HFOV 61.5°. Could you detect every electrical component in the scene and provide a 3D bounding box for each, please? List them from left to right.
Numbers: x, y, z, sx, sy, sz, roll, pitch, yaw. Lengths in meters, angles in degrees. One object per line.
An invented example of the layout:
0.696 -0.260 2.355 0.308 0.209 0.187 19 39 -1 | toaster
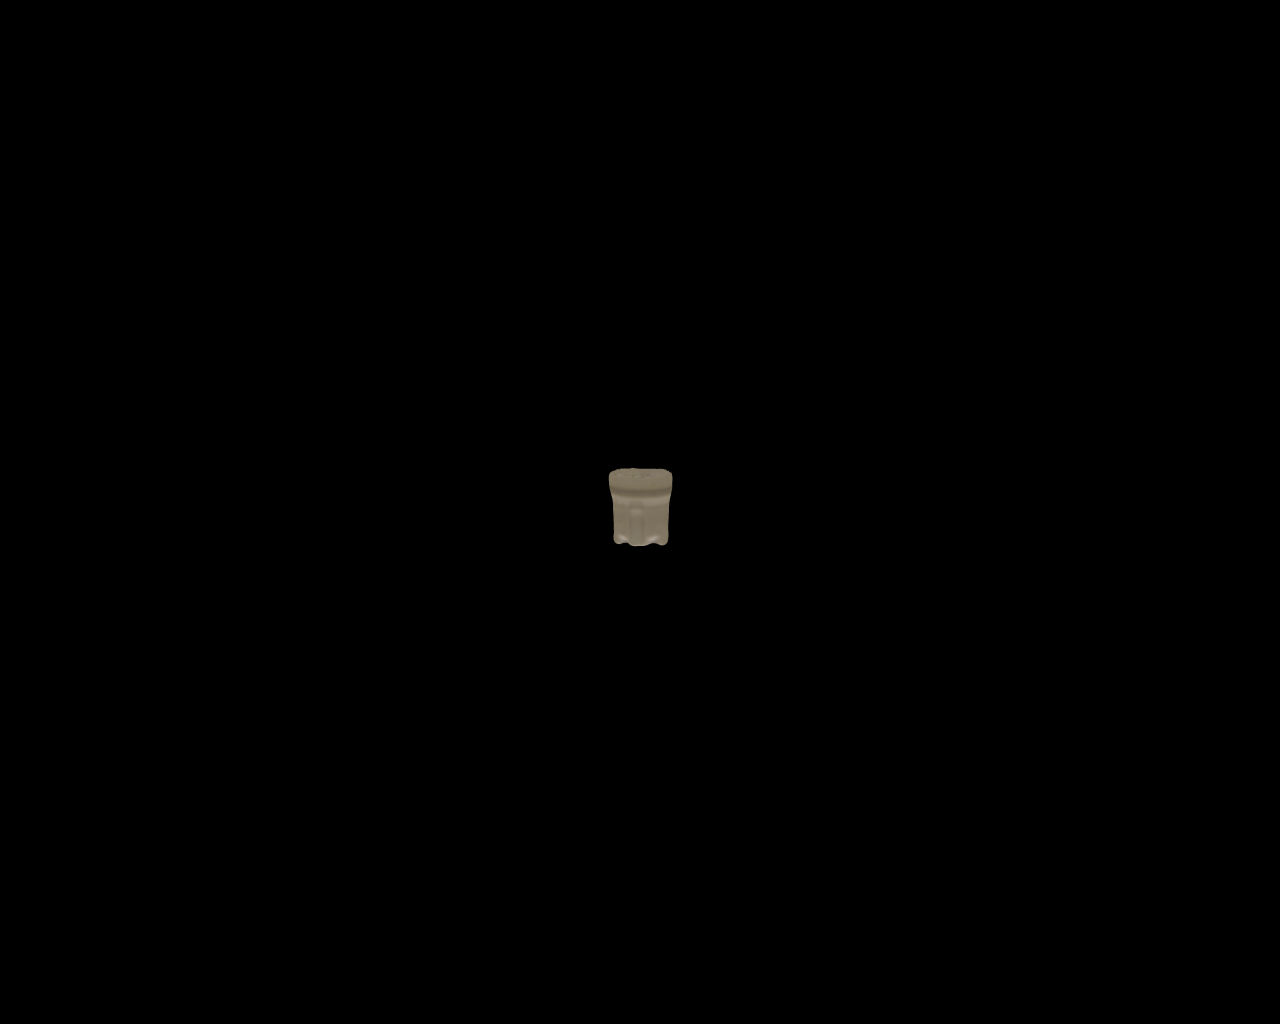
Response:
0.001 -0.003 0.650 0.040 0.046 0.040 0 11 0 | electrical component
